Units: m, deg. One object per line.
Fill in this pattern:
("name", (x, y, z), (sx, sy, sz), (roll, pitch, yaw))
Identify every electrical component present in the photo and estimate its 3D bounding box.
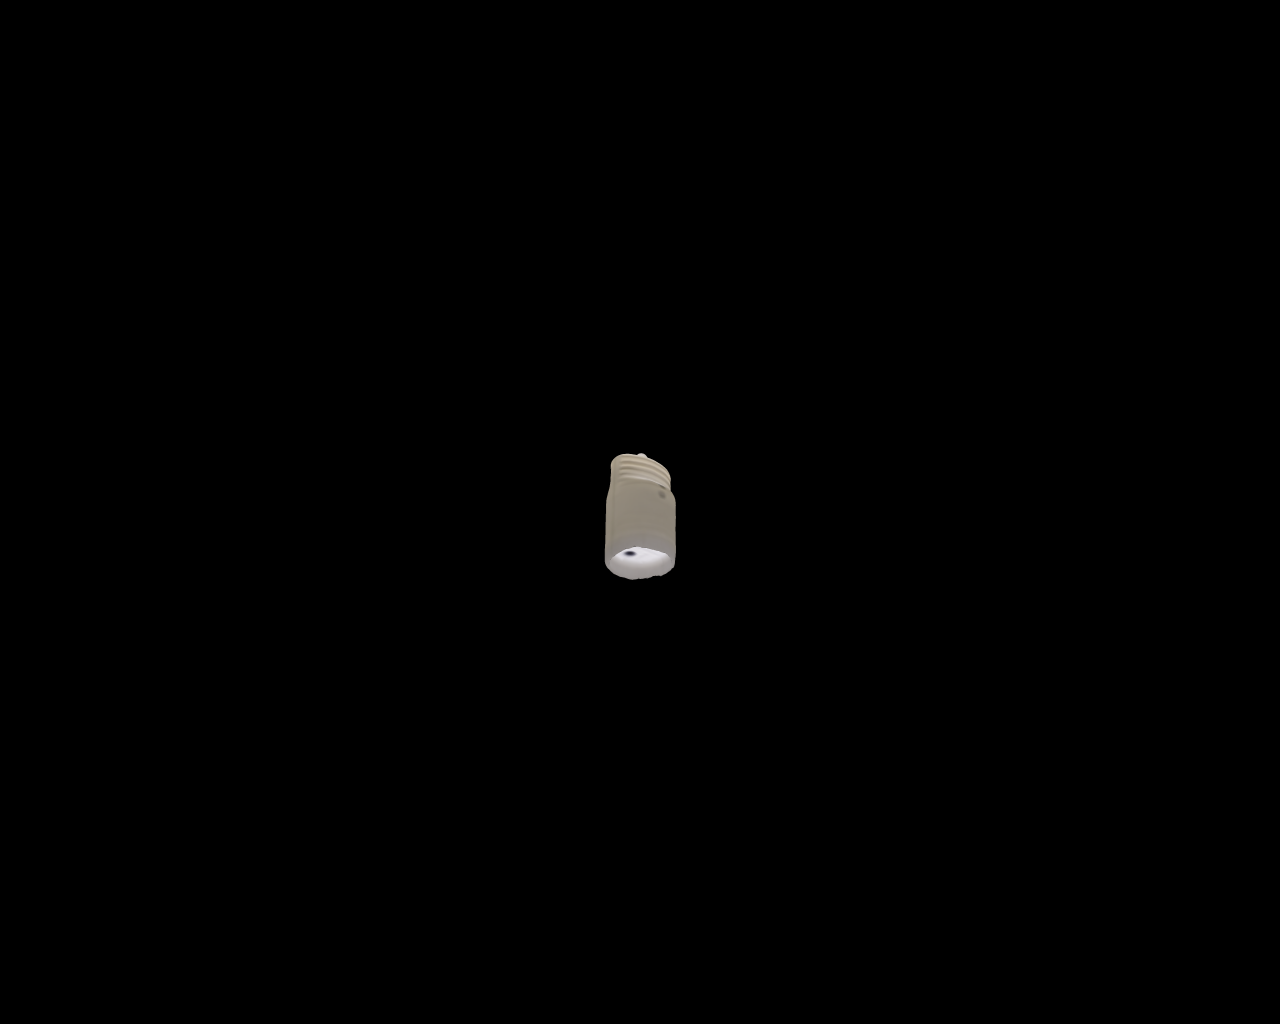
("electrical component", (0.001, -0.003, 0.650), (0.043, 0.081, 0.043), (0, -31, 0))
